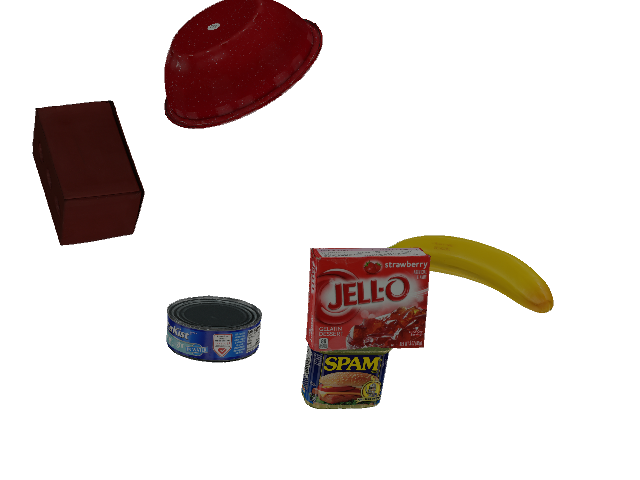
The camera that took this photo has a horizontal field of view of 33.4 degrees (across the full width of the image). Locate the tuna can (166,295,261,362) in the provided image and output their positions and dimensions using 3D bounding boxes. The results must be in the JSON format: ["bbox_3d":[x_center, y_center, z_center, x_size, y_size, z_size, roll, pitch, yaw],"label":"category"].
[{"bbox_3d":[-0.097,0.080,0.967,0.086,0.034,0.086,5,16,-1],"label":"tuna can"}]

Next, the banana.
[{"bbox_3d":[0.145,0.029,1.028,0.198,0.037,0.069,14,42,37],"label":"banana"}]

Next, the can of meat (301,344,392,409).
[{"bbox_3d":[0.030,0.157,1.301,0.102,0.084,0.057,2,24,-15],"label":"can of meat"}]

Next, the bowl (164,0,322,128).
[{"bbox_3d":[-0.082,-0.172,0.962,0.162,0.055,0.162,-20,36,15],"label":"bowl"}]

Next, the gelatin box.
[{"bbox_3d":[0.035,0.044,0.801,0.089,0.073,0.030,0,14,-12],"label":"gelatin box"}]

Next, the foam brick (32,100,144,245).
[{"bbox_3d":[-0.153,-0.044,0.699,0.051,0.078,0.053,-10,-30,-25],"label":"foam brick"}]
